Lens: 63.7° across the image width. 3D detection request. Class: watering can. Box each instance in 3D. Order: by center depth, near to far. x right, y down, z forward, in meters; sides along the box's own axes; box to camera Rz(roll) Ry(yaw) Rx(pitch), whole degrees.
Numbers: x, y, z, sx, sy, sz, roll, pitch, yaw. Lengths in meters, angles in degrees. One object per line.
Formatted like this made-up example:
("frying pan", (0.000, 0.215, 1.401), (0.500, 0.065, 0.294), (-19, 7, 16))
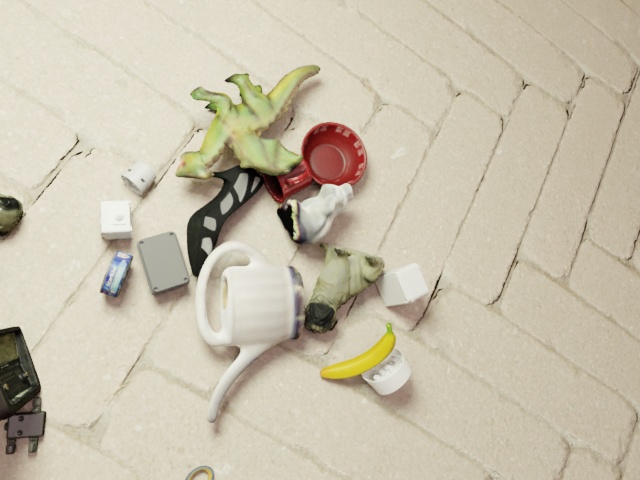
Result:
("watering can", (-0.136, 0.174, 1.036), (0.224, 0.350, 0.103), (0, -7, -21))

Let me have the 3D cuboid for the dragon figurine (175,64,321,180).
("dragon figurine", (-0.125, -0.239, 1.104), (0.413, 0.245, 0.120), (-25, -13, -19))

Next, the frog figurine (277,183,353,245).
("frog figurine", (0.003, -0.056, 1.118), (0.160, 0.124, 0.135), (-13, -22, -23))
